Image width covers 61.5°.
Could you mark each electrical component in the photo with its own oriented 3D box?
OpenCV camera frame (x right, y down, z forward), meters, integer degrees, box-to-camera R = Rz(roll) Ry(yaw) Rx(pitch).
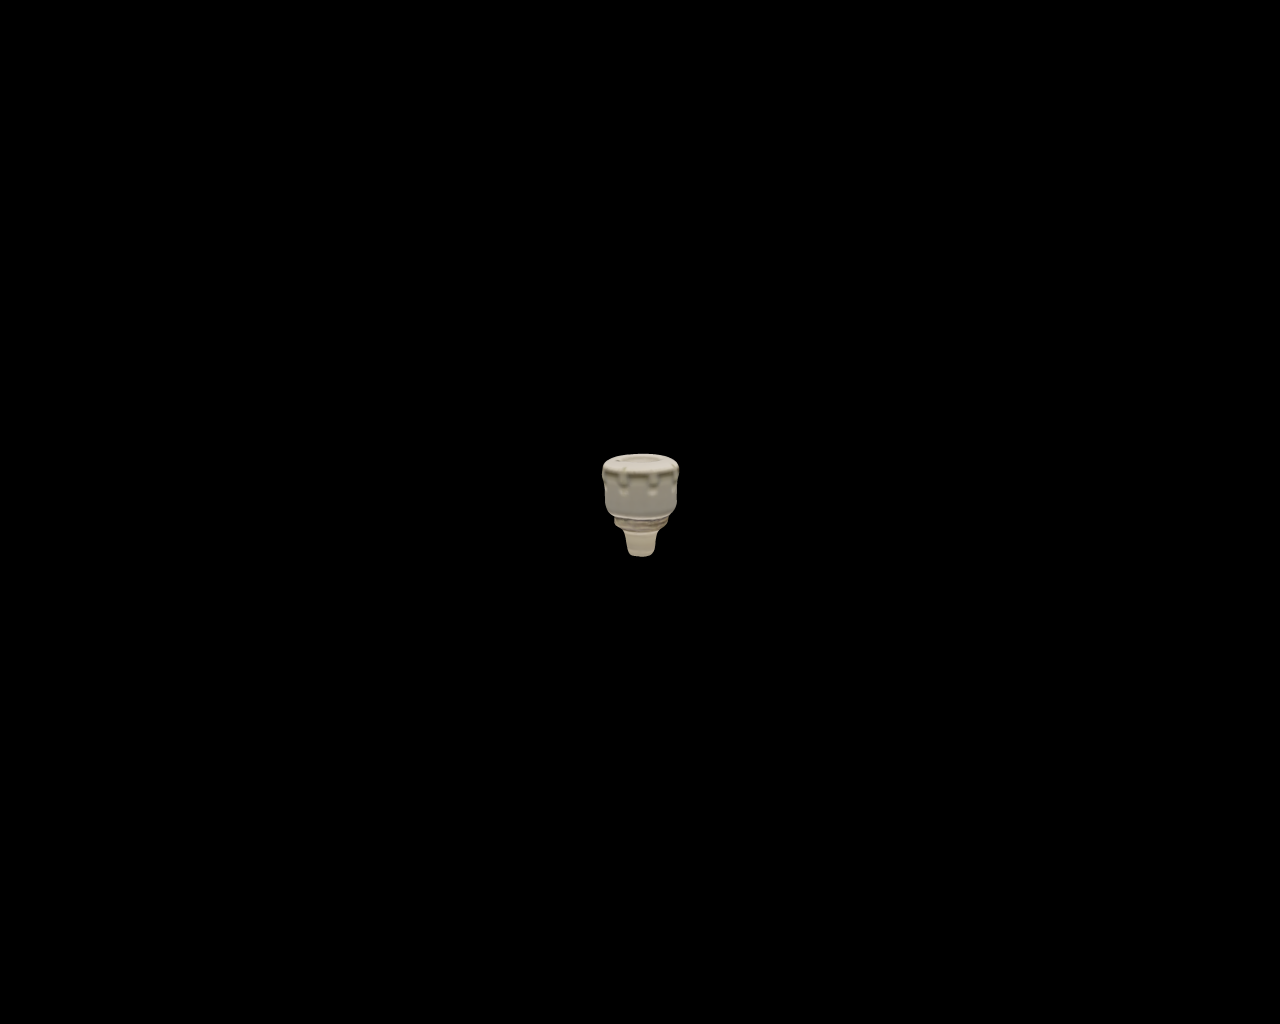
[{"bbox_3d":[0.001,-0.003,0.650,0.048,0.062,0.048,0,13,0],"label":"electrical component"}]
